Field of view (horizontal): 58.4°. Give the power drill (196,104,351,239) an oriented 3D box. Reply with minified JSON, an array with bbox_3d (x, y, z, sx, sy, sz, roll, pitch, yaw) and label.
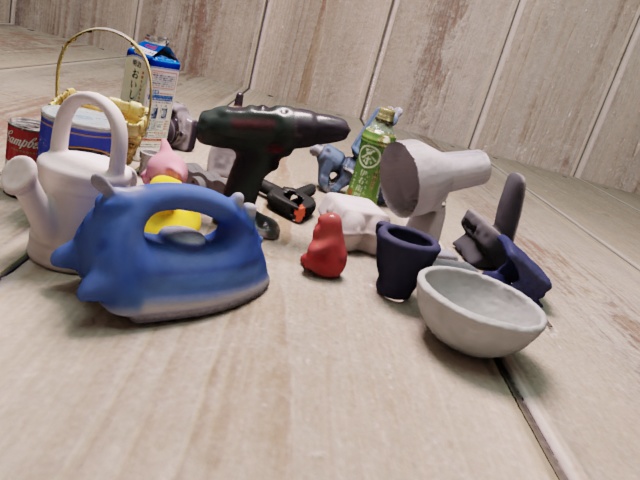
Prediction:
[{"bbox_3d":[-0.085,-0.113,0.898,0.230,0.208,0.075,11,19,-13],"label":"power drill"}]

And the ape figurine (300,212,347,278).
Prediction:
[{"bbox_3d":[0.008,0.003,0.824,0.076,0.092,0.078,25,21,25],"label":"ape figurine"}]

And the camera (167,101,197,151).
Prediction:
[{"bbox_3d":[-0.355,-0.257,1.256,0.143,0.101,0.137,19,19,9],"label":"camera"}]

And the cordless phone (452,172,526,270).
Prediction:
[{"bbox_3d":[0.332,-0.044,1.077,0.094,0.185,0.147,10,19,-15],"label":"cordless phone"}]

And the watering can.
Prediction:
[{"bbox_3d":[-0.266,-0.066,0.638,0.101,0.194,0.173,15,19,-3],"label":"watering can"}]

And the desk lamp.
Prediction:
[{"bbox_3d":[0.185,-0.053,0.938,0.204,0.213,0.117,5,21,-29],"label":"desk lamp"}]

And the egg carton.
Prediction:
[{"bbox_3d":[0.057,-0.032,0.999,0.107,0.069,0.150,8,20,-22],"label":"egg carton"}]

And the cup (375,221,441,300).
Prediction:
[{"bbox_3d":[0.108,0.030,0.823,0.092,0.095,0.117,2,23,-35],"label":"cup"}]

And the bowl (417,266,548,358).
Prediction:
[{"bbox_3d":[0.193,0.100,0.725,0.167,0.075,0.167,14,19,-5],"label":"bowl"}]

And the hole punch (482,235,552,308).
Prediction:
[{"bbox_3d":[0.336,0.049,0.961,0.101,0.091,0.108,16,19,0],"label":"hole punch"}]

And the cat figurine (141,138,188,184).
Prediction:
[{"bbox_3d":[-0.234,-0.097,0.874,0.067,0.118,0.127,12,19,-10],"label":"cat figurine"}]

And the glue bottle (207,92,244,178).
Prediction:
[{"bbox_3d":[-0.178,-0.213,1.163,0.078,0.173,0.037,11,19,-14],"label":"glue bottle"}]

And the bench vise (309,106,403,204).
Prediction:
[{"bbox_3d":[0.092,-0.198,1.267,0.208,0.220,0.121,7,21,-25],"label":"bench vise"}]

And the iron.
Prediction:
[{"bbox_3d":[-0.146,-0.002,0.634,0.259,0.141,0.118,-3,26,-44],"label":"iron"}]

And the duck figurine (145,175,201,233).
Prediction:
[{"bbox_3d":[-0.213,-0.046,0.794,0.105,0.086,0.077,4,22,-32],"label":"duck figurine"}]
